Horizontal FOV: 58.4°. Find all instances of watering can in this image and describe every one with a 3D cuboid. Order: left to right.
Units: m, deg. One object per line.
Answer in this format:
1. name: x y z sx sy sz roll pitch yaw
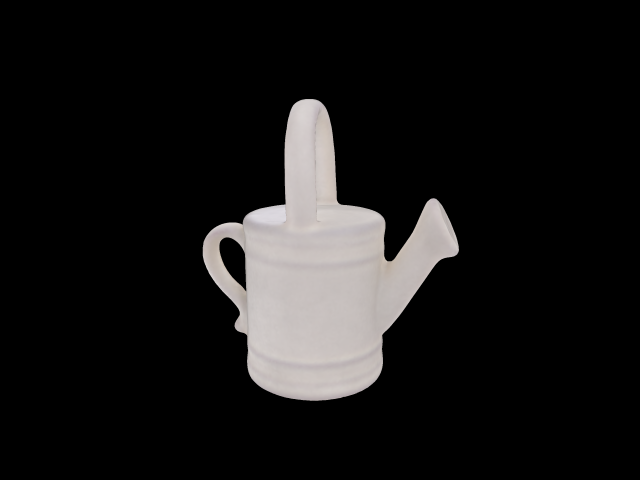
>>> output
1. watering can: 0.004 0.001 0.402 0.173 0.194 0.100 -2 14 -9
